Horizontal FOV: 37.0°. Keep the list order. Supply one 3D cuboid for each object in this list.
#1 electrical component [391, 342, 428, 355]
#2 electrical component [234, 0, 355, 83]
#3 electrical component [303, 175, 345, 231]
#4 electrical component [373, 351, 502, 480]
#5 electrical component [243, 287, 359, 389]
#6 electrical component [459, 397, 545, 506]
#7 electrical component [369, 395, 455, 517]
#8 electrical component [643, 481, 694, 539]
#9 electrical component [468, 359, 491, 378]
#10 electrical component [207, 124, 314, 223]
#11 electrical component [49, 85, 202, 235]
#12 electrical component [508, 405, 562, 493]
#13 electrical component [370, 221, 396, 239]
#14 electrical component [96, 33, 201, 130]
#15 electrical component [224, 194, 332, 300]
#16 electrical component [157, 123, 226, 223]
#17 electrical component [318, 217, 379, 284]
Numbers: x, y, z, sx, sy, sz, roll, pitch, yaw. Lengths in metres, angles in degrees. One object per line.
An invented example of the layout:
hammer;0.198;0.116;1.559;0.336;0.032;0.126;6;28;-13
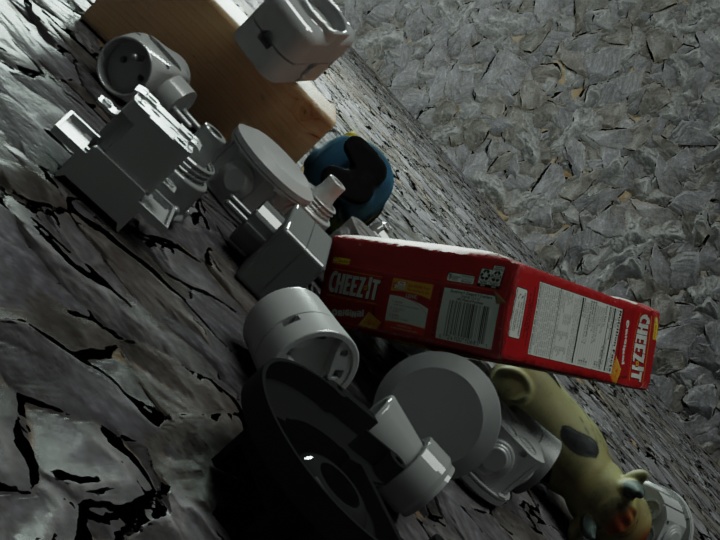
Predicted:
electrical component;0.041;0.048;0.889;0.040;0.040;0.078;53;13;28
electrical component;-0.048;-0.190;0.864;0.053;0.059;0.095;53;26;6
electrical component;-0.040;-0.050;0.873;0.043;0.062;0.043;45;12;-12
electrical component;0.051;0.092;0.685;0.080;0.080;0.051;50;6;12
electrical component;-0.035;0.043;0.601;0.055;0.055;0.047;37;11;-41
electrical component;0.093;0.127;0.786;0.080;0.051;0.080;45;12;-12
electrical component;0.021;0.106;0.611;0.055;0.045;0.045;48;11;-1
electrical component;0.252;0.228;0.963;0.051;0.080;0.080;30;20;-42
electrical component;0.088;0.106;0.862;0.048;0.048;0.062;39;21;-36
electrical component;-0.078;-0.068;0.821;0.080;0.051;0.080;45;12;-12
electrical component;-0.127;-0.063;0.595;0.081;0.064;0.042;44;12;-16
electrical component;0.123;0.140;0.851;0.047;0.055;0.055;43;12;-4
electrical component;0.021;-0.011;1.016;0.062;0.048;0.048;55;12;2
electrical component;-0.149;-0.135;0.804;0.079;0.043;0.077;48;11;5
electrical component;-0.063;-0.022;0.730;0.075;0.047;0.083;45;11;-9
electrical component;-0.110;-0.063;0.660;0.048;0.062;0.048;45;12;-12
electrical component;0.000;0.000;0.877;0.080;0.051;0.080;45;12;-12
